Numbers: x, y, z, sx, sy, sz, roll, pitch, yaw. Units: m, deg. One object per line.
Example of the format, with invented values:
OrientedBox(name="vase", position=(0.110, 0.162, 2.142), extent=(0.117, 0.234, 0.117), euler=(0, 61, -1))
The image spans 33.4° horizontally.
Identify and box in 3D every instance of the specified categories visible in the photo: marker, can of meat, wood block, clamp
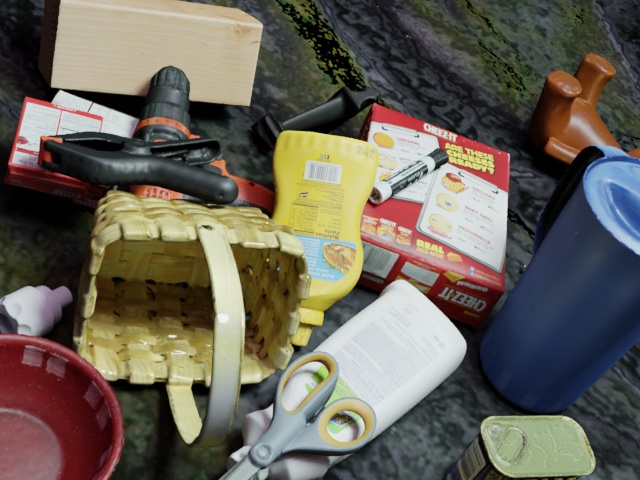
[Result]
OrientedBox(name="marker", position=(0.090, -0.065, 1.061), extent=(0.020, 0.020, 0.120), euler=(43, 45, 16))
OrientedBox(name="can of meat", position=(0.167, 0.196, 0.907), extent=(0.102, 0.084, 0.057), euler=(4, 48, -23))
OrientedBox(name="wood block", position=(-0.175, -0.200, 1.096), extent=(0.205, 0.091, 0.090), euler=(2, 21, -24))
OrientedBox(name="clamp", position=(-0.152, -0.064, 0.919), extent=(0.171, 0.039, 0.120), euler=(-1, 20, -23))

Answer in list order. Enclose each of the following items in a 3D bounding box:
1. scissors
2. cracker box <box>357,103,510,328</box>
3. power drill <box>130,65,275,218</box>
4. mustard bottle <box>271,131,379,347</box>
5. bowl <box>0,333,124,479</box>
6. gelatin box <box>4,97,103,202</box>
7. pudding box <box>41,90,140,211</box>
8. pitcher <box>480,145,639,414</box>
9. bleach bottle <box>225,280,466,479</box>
OrientedBox(name="scissors", position=(-0.025, 0.170, 0.817), extent=(0.096, 0.016, 0.201), euler=(31, 52, 3))
OrientedBox(name="cracker box", position=(0.107, -0.029, 1.103), extent=(0.164, 0.072, 0.213), euler=(20, 43, -8))
OrientedBox(name="power drill", position=(-0.089, -0.074, 1.038), extent=(0.187, 0.057, 0.184), euler=(11, 64, -14))
OrientedBox(name="mustard bottle", position=(-0.006, 0.001, 0.974), extent=(0.096, 0.058, 0.191), euler=(9, 84, 1))
OrientedBox(name="bowl", position=(-0.229, 0.148, 0.783), extent=(0.162, 0.055, 0.162), euler=(13, 45, -14))
OrientedBox(name="gelatin box", position=(-0.239, -0.081, 0.962), extent=(0.073, 0.030, 0.089), euler=(13, 49, -15))
OrientedBox(name="pudding box", position=(-0.229, -0.085, 1.019), extent=(0.090, 0.039, 0.113), euler=(20, 46, -7))
OrientedBox(name="pitcher", position=(0.240, 0.042, 0.972), extent=(0.145, 0.243, 0.149), euler=(35, 44, 8))
OrientedBox(name="bleach bottle", position=(0.014, 0.129, 0.915), extent=(0.103, 0.068, 0.250), euler=(44, 48, 20))
